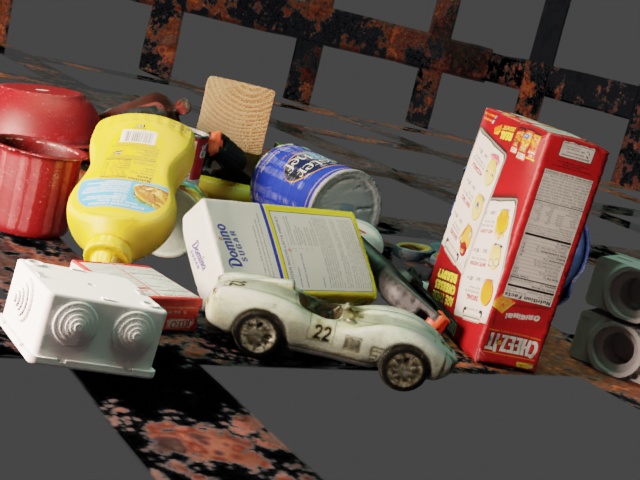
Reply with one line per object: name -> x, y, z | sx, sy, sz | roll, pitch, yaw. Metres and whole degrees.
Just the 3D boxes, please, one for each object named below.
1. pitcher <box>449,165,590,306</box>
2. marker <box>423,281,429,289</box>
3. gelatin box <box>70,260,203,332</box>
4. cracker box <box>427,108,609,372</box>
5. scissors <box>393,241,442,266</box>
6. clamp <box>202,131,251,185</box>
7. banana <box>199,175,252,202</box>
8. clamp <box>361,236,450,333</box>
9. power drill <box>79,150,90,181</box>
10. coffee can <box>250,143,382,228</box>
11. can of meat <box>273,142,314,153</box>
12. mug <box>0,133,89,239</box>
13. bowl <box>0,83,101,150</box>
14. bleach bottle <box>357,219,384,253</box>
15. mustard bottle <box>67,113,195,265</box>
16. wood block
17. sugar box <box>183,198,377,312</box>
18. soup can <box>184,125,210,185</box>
pitcher -> 0.232, -0.019, 1.336 | 0.145, 0.149, 0.243 | 11, 8, -6
marker -> 0.157, 0.068, 1.117 | 0.121, 0.020, 0.020 | 17, 12, 15
gelatin box -> -0.146, 0.044, 0.837 | 0.073, 0.030, 0.089 | 6, 14, -41
cracker box -> 0.179, -0.005, 1.002 | 0.072, 0.214, 0.164 | 13, 11, -14
scissors -> 0.166, 0.018, 1.384 | 0.096, 0.016, 0.201 | 22, 14, 31
clamp -> -0.156, -0.100, 1.368 | 0.164, 0.036, 0.210 | 9, -12, -3
banana -> -0.115, -0.058, 1.360 | 0.197, 0.037, 0.069 | 13, 12, -5
clamp -> 0.083, 0.048, 1.033 | 0.120, 0.039, 0.172 | 24, 18, -38
power drill -> -0.311, -0.074, 1.159 | 0.184, 0.057, 0.187 | 12, 13, -8
coffee can -> -0.007, -0.052, 1.290 | 0.102, 0.103, 0.140 | 6, 14, -36
can of meat -> -0.042, -0.085, 1.460 | 0.057, 0.084, 0.102 | 11, 11, -14
mug -> -0.284, -0.054, 1.014 | 0.117, 0.081, 0.093 | 17, 12, 13
bowl -> -0.313, -0.142, 1.194 | 0.162, 0.055, 0.162 | 8, 12, -2
bleach bottle -> -0.007, 0.001, 1.139 | 0.103, 0.068, 0.250 | 23, 12, 26
mustard bottle -> -0.174, -0.035, 0.958 | 0.096, 0.058, 0.191 | 7, 44, 1
wood block -> -0.122, -0.145, 1.462 | 0.090, 0.091, 0.206 | 12, -10, -6
sugar box -> -0.034, 0.017, 0.952 | 0.175, 0.093, 0.048 | 3, -29, -39
soup can -> -0.170, -0.079, 1.225 | 0.068, 0.102, 0.068 | 13, 11, -3
